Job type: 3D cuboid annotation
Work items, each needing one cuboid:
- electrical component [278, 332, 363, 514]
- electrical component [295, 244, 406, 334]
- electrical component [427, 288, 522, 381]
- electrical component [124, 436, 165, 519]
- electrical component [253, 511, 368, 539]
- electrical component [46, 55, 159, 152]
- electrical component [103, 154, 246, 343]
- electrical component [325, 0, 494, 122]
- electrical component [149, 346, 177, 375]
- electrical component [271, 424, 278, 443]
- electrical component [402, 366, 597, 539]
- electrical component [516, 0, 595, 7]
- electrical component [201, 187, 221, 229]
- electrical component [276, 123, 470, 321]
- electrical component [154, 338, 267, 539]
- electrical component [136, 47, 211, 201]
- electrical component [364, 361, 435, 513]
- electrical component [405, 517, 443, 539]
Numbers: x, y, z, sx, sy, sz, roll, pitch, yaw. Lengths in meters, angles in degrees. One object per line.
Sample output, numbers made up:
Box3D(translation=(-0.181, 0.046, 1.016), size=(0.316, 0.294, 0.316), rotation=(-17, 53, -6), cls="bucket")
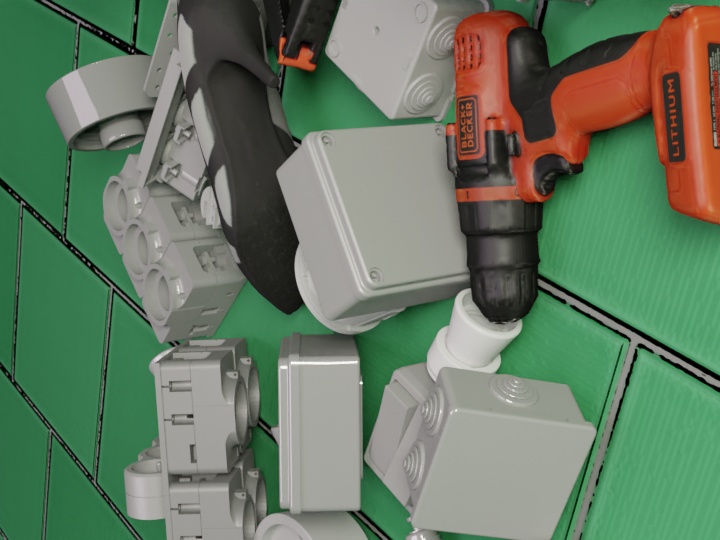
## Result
Box3D(translation=(-0.028, 0.105, 0.762), size=(0.108, 0.056, 0.108), rotation=(-116, 25, -84), cls="electrical component")
Box3D(translation=(0.000, 0.000, 0.732), size=(0.051, 0.080, 0.080), rotation=(-25, 77, 45), cls="electrical component")
Box3D(translation=(0.071, 0.046, 0.676), size=(0.045, 0.045, 0.055), rotation=(52, 134, 33), cls="electrical component")
Box3D(translation=(-0.168, 0.196, 0.955), size=(0.138, 0.052, 0.073), rotation=(-55, -37, -82), cls="electrical component")
Box3D(translation=(-0.029, 0.233, 0.825), size=(0.108, 0.060, 0.108), rotation=(13, 106, 50), cls="electrical component")
Box3D(translation=(-0.221, -0.142, 0.968), size=(0.108, 0.108, 0.060), rotation=(-27, 81, 51), cls="electrical component")
Box3D(translation=(-0.172, -0.021, 0.961), size=(0.150, 0.062, 0.089), rotation=(60, 137, 25), cls="electrical component")
Box3D(translation=(0.028, -0.154, 0.695), size=(0.099, 0.048, 0.099), rotation=(50, 133, 33), cls="electrical component")
Box3D(translation=(-0.163, 0.103, 0.986), size=(0.045, 0.045, 0.055), rotation=(-53, 57, 42), cls="electrical component")
Box3D(translation=(-0.040, 0.149, 0.841), size=(0.044, 0.044, 0.065), rotation=(-19, 86, 52), cls="electrical component")
Box3D(translation=(0.079, 0.108, 0.636), size=(0.048, 0.100, 0.099), rotation=(-102, 25, -60), cls="electrical component")
Box3D(translation=(0.093, -0.196, 0.590), size=(0.096, 0.062, 0.061), rotation=(52, 133, 33), cls="electrical component")
Box3D(translation=(-0.101, -0.053, 0.877), size=(0.040, 0.046, 0.040), rotation=(12, 106, 50), cls="electrical component")
Box3D(translation=(0.017, -0.032, 0.679), size=(0.056, 0.109, 0.108), rotation=(-38, 67, 51), cls="electrical component")
Box3D(translation=(-0.118, 0.156, 0.880), size=(0.105, 0.060, 0.186), rotation=(-53, -40, -82), cls="electrical component")
Box3D(translation=(-0.132, -0.122, 0.885), size=(0.063, 0.079, 0.121), rotation=(34, 127, 9), cls="electrical component")
Box3D(translation=(0.044, 0.115, 0.710), size=(0.062, 0.061, 0.096), rotation=(44, 128, 39), cls="electrical component")
Box3D(translation=(0.050, 0.206, 0.735), size=(0.040, 0.040, 0.078), rotation=(-36, 68, 49), cls="electrical component")
